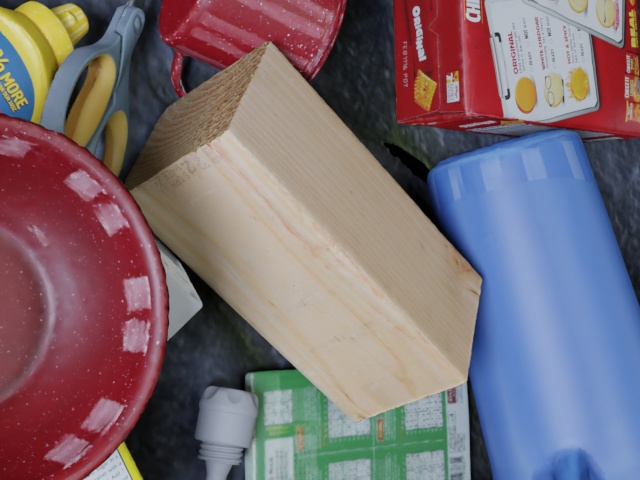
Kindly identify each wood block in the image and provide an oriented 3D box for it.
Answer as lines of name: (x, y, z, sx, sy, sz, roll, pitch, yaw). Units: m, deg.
wood block: (-0.005, 0.001, 0.622, 0.206, 0.090, 0.090, 46, 37, -25)

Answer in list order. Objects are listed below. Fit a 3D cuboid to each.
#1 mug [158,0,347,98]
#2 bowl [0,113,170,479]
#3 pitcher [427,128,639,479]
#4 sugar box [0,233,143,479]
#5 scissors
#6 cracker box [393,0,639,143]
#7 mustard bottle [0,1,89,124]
mug: (-0.048, -0.128, 0.633, 0.081, 0.093, 0.117, 21, 109, -27)
bowl: (-0.146, 0.031, 0.441, 0.161, 0.055, 0.162, 3, 84, -32)
pitcher: (0.157, 0.053, 0.734, 0.144, 0.149, 0.243, -14, 88, -23)
sugar box: (-0.146, 0.075, 0.528, 0.048, 0.094, 0.176, -28, 101, -35)
scissors: (-0.110, -0.103, 0.613, 0.201, 0.016, 0.096, -70, 164, -45)
cracker box: (0.144, -0.157, 0.757, 0.213, 0.072, 0.164, 0, 88, -43)
mustard bottle: (-0.192, -0.068, 0.532, 0.191, 0.058, 0.096, -41, 102, -32)
